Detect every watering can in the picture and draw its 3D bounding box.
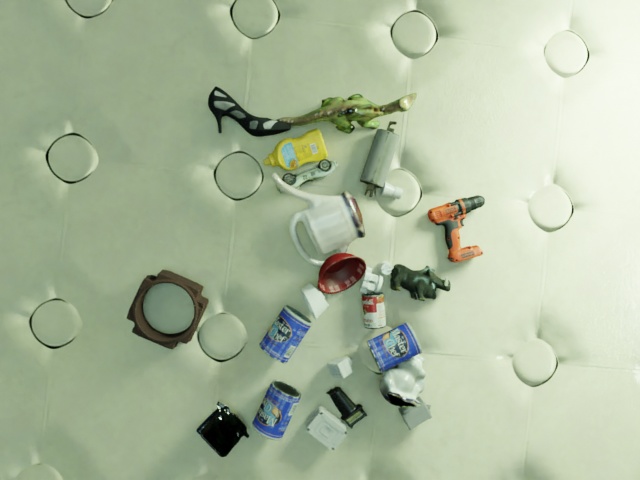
[{"bbox_3d":[0.005,-0.077,1.535,0.224,0.105,0.342,-24,112,-2],"label":"watering can"}]

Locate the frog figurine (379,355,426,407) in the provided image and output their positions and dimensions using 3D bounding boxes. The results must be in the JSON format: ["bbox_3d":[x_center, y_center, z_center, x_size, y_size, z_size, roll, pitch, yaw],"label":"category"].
[{"bbox_3d":[0.258,0.427,1.592,0.137,0.120,0.163,15,55,4],"label":"frog figurine"}]

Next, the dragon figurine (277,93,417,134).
[{"bbox_3d":[0.078,-0.373,1.491,0.411,0.244,0.121,-11,98,-6],"label":"dragon figurine"}]
